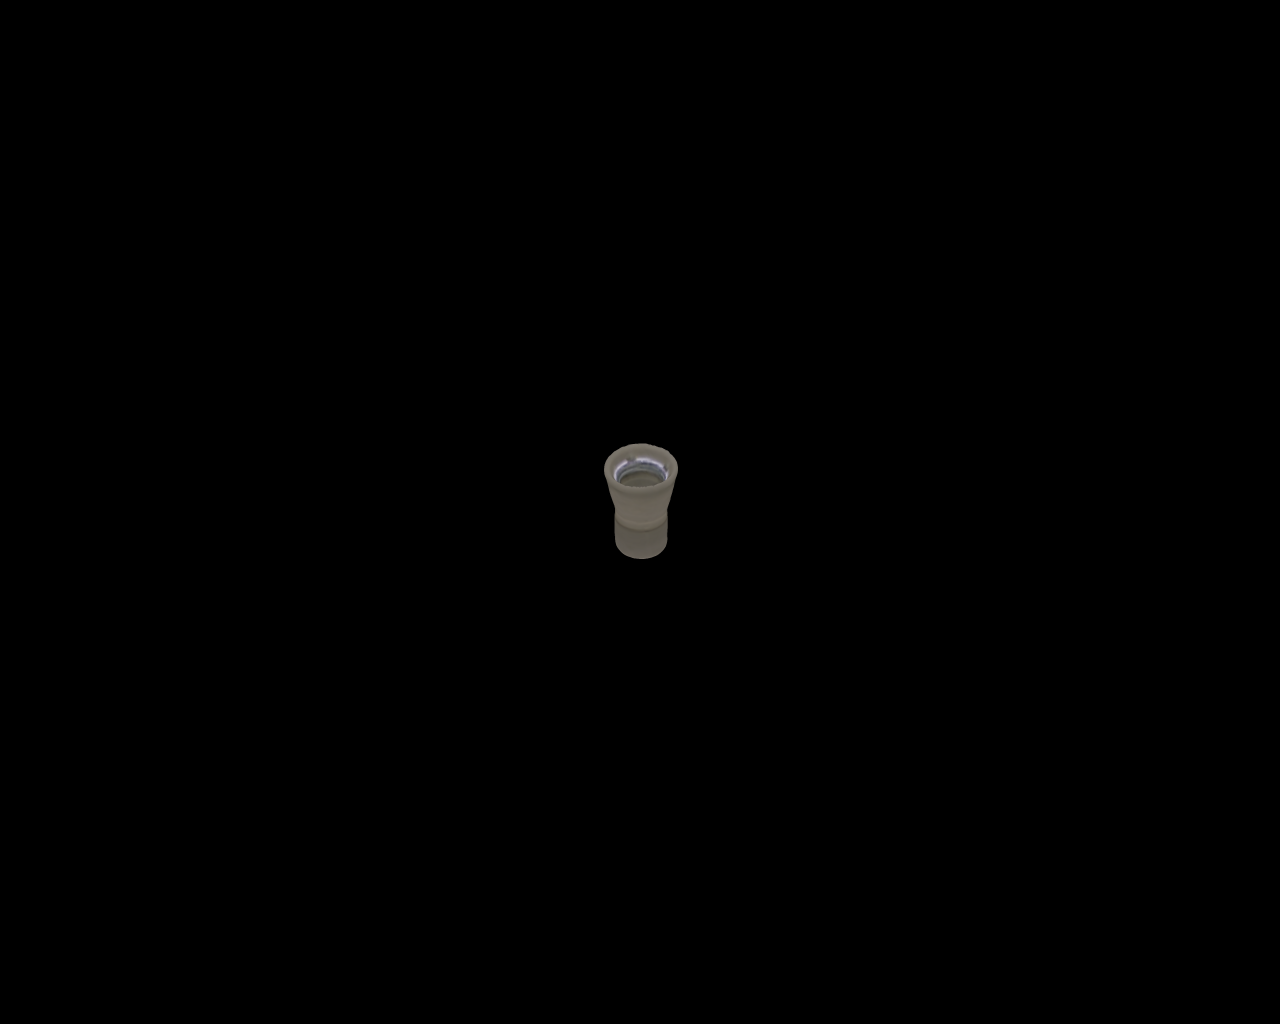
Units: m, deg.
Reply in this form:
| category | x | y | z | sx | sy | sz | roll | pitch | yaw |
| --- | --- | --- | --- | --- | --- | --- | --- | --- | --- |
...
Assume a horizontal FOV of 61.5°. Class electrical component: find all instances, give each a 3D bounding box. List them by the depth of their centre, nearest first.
| category | x | y | z | sx | sy | sz | roll | pitch | yaw |
| --- | --- | --- | --- | --- | --- | --- | --- | --- | --- |
| electrical component | 0.001 | -0.003 | 0.650 | 0.044 | 0.065 | 0.044 | 0 | 39 | 0 |
